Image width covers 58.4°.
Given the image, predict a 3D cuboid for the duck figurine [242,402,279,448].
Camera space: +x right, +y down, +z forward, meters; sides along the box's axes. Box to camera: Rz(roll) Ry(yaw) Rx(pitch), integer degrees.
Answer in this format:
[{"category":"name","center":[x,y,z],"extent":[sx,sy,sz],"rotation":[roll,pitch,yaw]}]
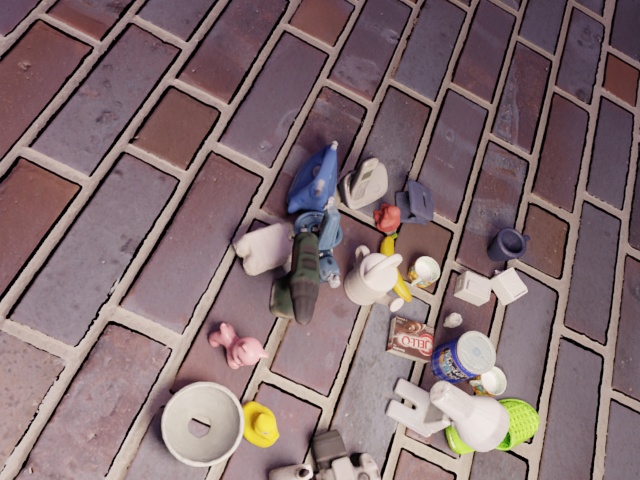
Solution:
[{"category":"duck figurine","center":[-0.125,0.389,1.216],"extent":[0.078,0.086,0.104],"rotation":[-34,81,-29]}]

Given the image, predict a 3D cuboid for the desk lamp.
[{"category":"desk lamp","center":[0.287,0.388,1.293],"extent":[0.203,0.213,0.118],"rotation":[29,60,-5]}]

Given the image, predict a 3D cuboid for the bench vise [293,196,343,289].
[{"category":"bench vise","center":[0.022,0.000,1.368],"extent":[0.122,0.219,0.207],"rotation":[-30,79,-28]}]

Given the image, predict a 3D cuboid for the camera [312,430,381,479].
[{"category":"camera","center":[0.047,0.478,1.230],"extent":[0.143,0.100,0.137],"rotation":[-9,70,-23]}]

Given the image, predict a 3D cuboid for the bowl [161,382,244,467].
[{"category":"bowl","center":[-0.244,0.382,1.182],"extent":[0.168,0.074,0.167],"rotation":[8,64,-17]}]

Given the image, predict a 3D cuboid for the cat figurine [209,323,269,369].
[{"category":"cat figurine","center":[-0.177,0.230,1.251],"extent":[0.128,0.117,0.067],"rotation":[46,60,4]}]

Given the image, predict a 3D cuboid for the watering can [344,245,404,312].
[{"category":"watering can","center":[0.143,0.089,1.387],"extent":[0.173,0.193,0.101],"rotation":[43,60,3]}]

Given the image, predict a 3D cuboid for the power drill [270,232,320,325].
[{"category":"power drill","center":[-0.052,0.107,1.300],"extent":[0.076,0.208,0.229],"rotation":[11,64,-15]}]

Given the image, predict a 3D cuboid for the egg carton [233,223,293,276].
[{"category":"egg carton","center":[-0.129,0.022,1.390],"extent":[0.151,0.069,0.107],"rotation":[-21,76,-27]}]

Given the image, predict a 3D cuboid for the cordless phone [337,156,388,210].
[{"category":"cordless phone","center":[0.133,-0.168,1.505],"extent":[0.148,0.185,0.094],"rotation":[-29,79,-28]}]

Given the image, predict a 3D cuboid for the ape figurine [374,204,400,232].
[{"category":"ape figurine","center":[0.185,-0.064,1.530],"extent":[0.076,0.092,0.078],"rotation":[37,60,-1]}]

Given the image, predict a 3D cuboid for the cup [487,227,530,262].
[{"category":"cup","center":[0.526,0.019,1.615],"extent":[0.118,0.095,0.091],"rotation":[-16,73,-25]}]

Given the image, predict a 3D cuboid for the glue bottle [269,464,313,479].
[{"category":"glue bottle","center":[-0.049,0.473,1.155],"extent":[0.078,0.173,0.037],"rotation":[-9,70,-23]}]

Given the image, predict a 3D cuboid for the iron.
[{"category":"iron","center":[0.005,-0.176,1.487],"extent":[0.119,0.141,0.258],"rotation":[22,61,-9]}]

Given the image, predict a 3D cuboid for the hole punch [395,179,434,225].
[{"category":"hole punch","center":[0.271,-0.106,1.581],"extent":[0.101,0.091,0.108],"rotation":[5,65,-18]}]
